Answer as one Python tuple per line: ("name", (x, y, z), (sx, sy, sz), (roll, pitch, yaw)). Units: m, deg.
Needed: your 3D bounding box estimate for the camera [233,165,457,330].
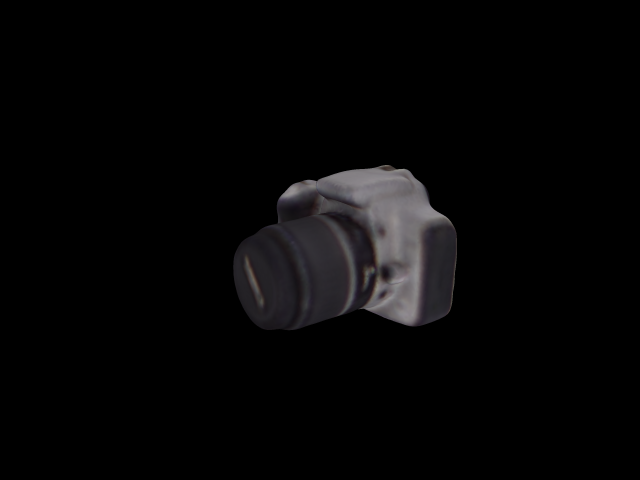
("camera", (0.004, 0.001, 0.400), (0.137, 0.101, 0.142), (-13, 22, -35))
